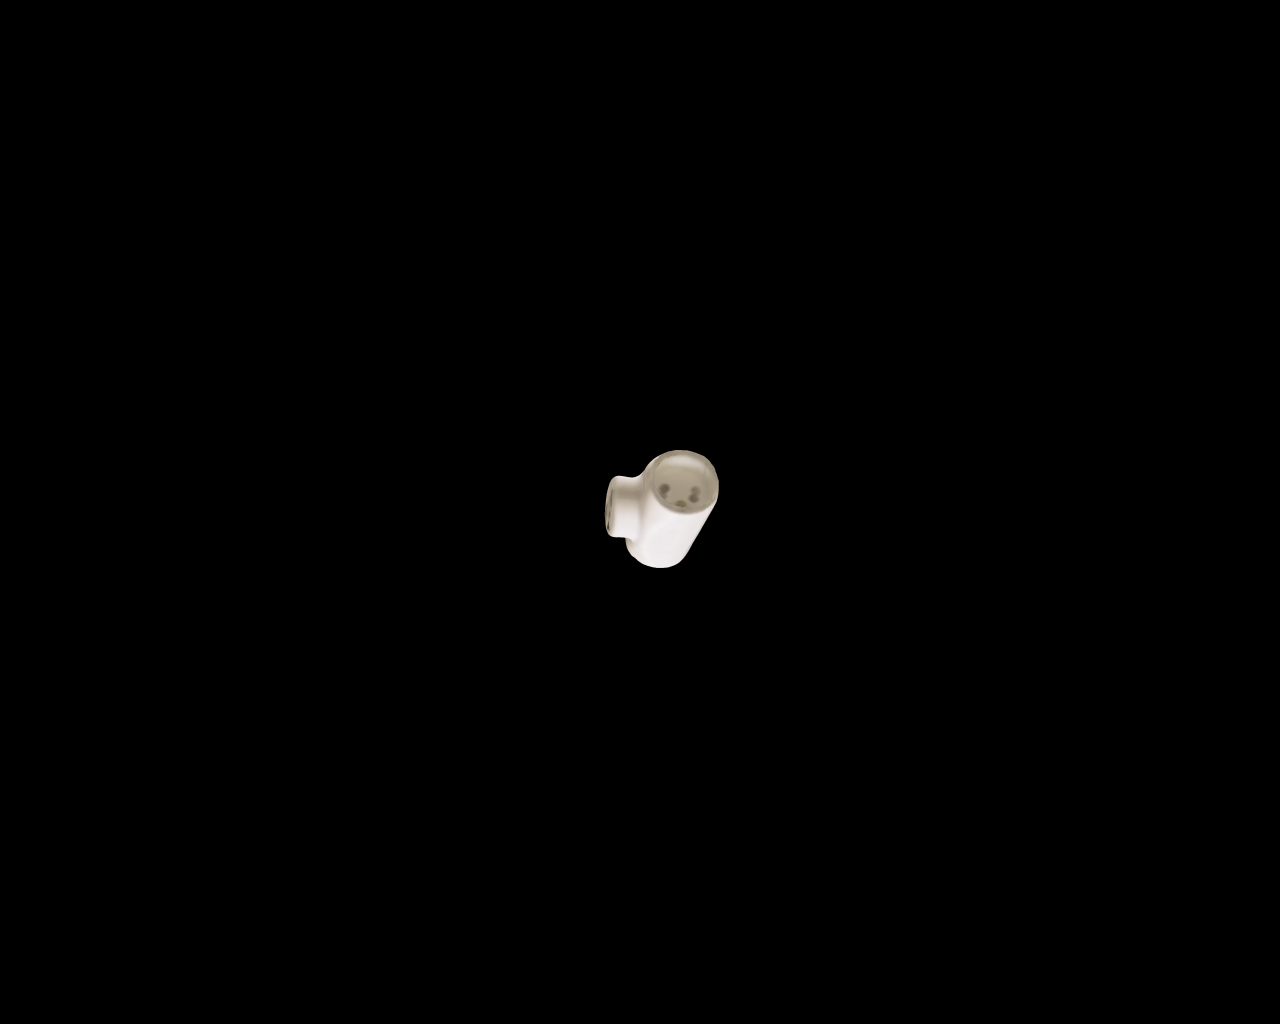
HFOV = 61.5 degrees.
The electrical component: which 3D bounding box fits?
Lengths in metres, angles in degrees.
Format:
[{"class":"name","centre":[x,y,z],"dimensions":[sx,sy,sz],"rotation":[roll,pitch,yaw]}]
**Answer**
[{"class":"electrical component","centre":[0.001,-0.003,0.650],"dimensions":[0.079,0.044,0.077],"rotation":[5,-28,-10]}]
